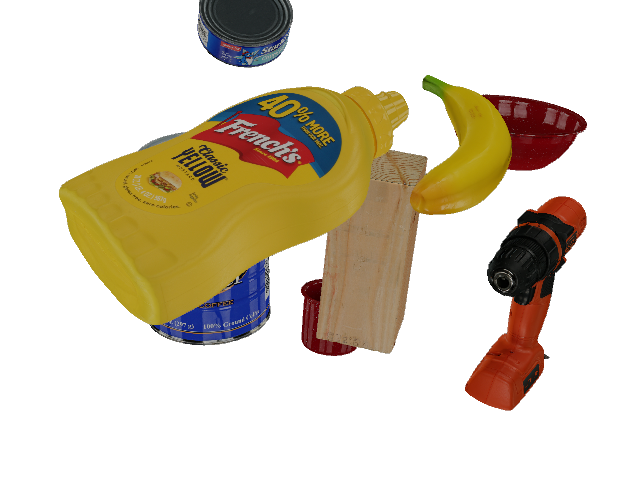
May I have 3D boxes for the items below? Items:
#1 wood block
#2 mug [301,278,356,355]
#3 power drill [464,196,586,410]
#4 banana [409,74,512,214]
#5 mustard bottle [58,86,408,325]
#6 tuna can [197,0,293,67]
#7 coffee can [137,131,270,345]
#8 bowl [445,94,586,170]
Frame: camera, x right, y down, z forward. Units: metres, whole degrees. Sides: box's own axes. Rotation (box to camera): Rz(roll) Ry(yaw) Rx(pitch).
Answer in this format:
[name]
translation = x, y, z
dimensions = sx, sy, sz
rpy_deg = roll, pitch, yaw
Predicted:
[wood block]
translation = 0.056, 0.009, 1.186
dimensions = 0.090, 0.206, 0.090
rpy_deg = 11, 27, 10
[mug]
translation = 0.026, 0.111, 1.481
dimensions = 0.117, 0.081, 0.093
rpy_deg = 17, 24, 29
[power drill]
translation = 0.189, 0.064, 1.005
dimensions = 0.057, 0.188, 0.184
rpy_deg = 24, 31, 23
[banana]
translation = 0.102, -0.064, 0.757
dimensions = 0.069, 0.037, 0.197
rpy_deg = 6, 30, 4
[mustard bottle]
translation = -0.032, -0.034, 0.562
dimensions = 0.191, 0.058, 0.096
rpy_deg = -29, 46, -24
[tuna can]
translation = -0.070, -0.200, 0.976
dimensions = 0.086, 0.086, 0.034
rpy_deg = 0, -32, -11
[coffee can]
translation = -0.091, -0.003, 0.845
dimensions = 0.103, 0.140, 0.103
rpy_deg = 0, 28, 0
[bowl]
translation = 0.221, -0.121, 1.231
dimensions = 0.162, 0.055, 0.162
rpy_deg = 4, 23, -2
